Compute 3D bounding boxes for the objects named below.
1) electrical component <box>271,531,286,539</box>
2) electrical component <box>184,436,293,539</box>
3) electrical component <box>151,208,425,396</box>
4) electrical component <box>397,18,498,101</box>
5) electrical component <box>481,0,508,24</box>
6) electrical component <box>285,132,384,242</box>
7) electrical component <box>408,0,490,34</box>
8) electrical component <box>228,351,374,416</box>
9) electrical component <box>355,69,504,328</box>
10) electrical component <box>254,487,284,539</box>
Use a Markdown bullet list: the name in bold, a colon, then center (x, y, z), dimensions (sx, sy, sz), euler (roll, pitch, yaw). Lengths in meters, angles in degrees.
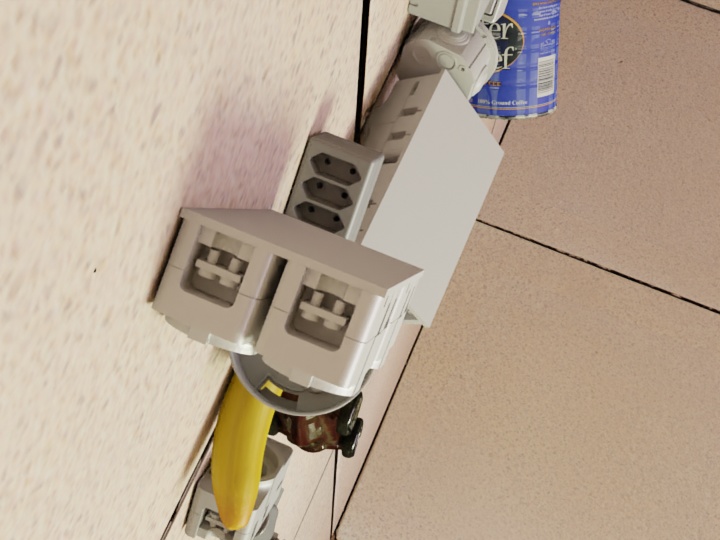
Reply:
- **electrical component**: center (-0.105, 0.293, 1.093), dimensions (0.058, 0.057, 0.078), euler (-56, 166, -61)
- **electrical component**: center (-0.092, 0.167, 0.835), dimensions (0.089, 0.050, 0.055), euler (-55, 165, -62)
- **electrical component**: center (-0.032, 0.013, 0.597), dimensions (0.186, 0.105, 0.060), euler (-18, 129, -81)
- **electrical component**: center (0.074, -0.181, 0.929), dimensions (0.051, 0.080, 0.080), euler (-57, 167, -36)
- **electrical component**: center (0.109, -0.269, 0.984), dimensions (0.061, 0.062, 0.096), euler (-53, 164, -64)
- **electrical component**: center (-0.017, -0.051, 0.756), dimensions (0.075, 0.047, 0.083), euler (-46, 156, -72)
- **electrical component**: center (0.089, -0.260, 0.886), dimensions (0.078, 0.057, 0.113), euler (100, 13, -58)
- **electrical component**: center (-0.037, 0.049, 0.719), dimensions (0.064, 0.099, 0.099), euler (109, 5, -79)
- **electrical component**: center (0.041, -0.059, 0.895), dimensions (0.105, 0.060, 0.186), euler (48, 56, -37)
- **electrical component**: center (-0.094, 0.212, 0.982), dimensions (0.077, 0.043, 0.079), euler (92, 21, -70)
